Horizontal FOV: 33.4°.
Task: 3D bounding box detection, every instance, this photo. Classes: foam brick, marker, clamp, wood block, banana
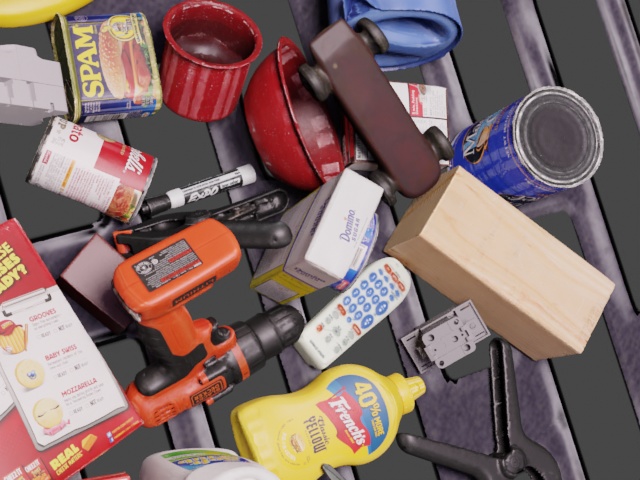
[{"bbox_3d":[-0.194,0.041,0.969,0.078,0.051,0.053,42,70,-8],"label":"foam brick"},{"bbox_3d":[-0.117,-0.047,1.025,0.120,0.020,0.020,-21,88,-27],"label":"marker"},{"bbox_3d":[0.177,0.227,1.078,0.164,0.036,0.210,-32,95,-26],"label":"clamp"},{"bbox_3d":[0.182,0.027,1.089,0.206,0.091,0.090,36,70,-11],"label":"wood block"},{"bbox_3d":[-0.102,-0.006,0.976,0.171,0.120,0.039,-16,104,-7],"label":"clamp"},{"bbox_3d":[-0.261,-0.239,1.002,0.197,0.037,0.069,-18,88,-22],"label":"banana"}]

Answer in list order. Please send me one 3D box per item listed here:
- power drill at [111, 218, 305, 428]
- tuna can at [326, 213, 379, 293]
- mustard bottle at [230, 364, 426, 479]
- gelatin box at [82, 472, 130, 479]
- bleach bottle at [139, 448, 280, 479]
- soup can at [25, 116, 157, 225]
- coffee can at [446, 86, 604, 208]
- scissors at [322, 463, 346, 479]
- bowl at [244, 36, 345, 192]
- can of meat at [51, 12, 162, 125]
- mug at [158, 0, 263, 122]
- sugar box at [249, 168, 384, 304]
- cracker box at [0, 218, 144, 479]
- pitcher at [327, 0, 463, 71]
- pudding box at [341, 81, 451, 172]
[{"bbox_3d":[-0.097,0.070,0.936,0.184,0.188,0.057,-30,52,-20],"label":"power drill"},{"bbox_3d":[0.022,0.006,1.036,0.033,0.086,0.086,24,73,-14],"label":"tuna can"},{"bbox_3d":[0.017,0.172,1.019,0.191,0.058,0.096,-19,89,-22],"label":"mustard bottle"},{"bbox_3d":[-0.200,0.255,0.941,0.073,0.030,0.089,-6,83,-19],"label":"gelatin box"},{"bbox_3d":[-0.079,0.207,0.873,0.102,0.251,0.068,2,80,-20],"label":"bleach bottle"},{"bbox_3d":[-0.208,-0.063,0.974,0.102,0.069,0.068,23,73,-15],"label":"soup can"},{"bbox_3d":[0.206,-0.088,1.090,0.102,0.140,0.103,4,79,-20],"label":"coffee can"},{"bbox_3d":[0.078,0.272,1.026,0.096,0.016,0.202,-34,106,-29],"label":"scissors"},{"bbox_3d":[-0.029,-0.110,1.024,0.055,0.162,0.162,-19,87,13],"label":"bowl"},{"bbox_3d":[-0.200,-0.162,1.001,0.083,0.058,0.102,-8,83,-24],"label":"can of meat"},{"bbox_3d":[-0.111,-0.176,1.015,0.093,0.082,0.117,1,52,-20],"label":"mug"},{"bbox_3d":[-0.006,0.002,0.977,0.048,0.176,0.093,29,73,-14],"label":"sugar box"},{"bbox_3d":[-0.275,0.114,0.895,0.163,0.072,0.213,-34,92,-42],"label":"cracker box"},{"bbox_3d":[0.069,-0.301,1.089,0.145,0.149,0.243,-2,74,-11],"label":"pitcher"},{"bbox_3d":[0.078,-0.117,1.104,0.113,0.039,0.090,1,82,-18],"label":"pudding box"}]
